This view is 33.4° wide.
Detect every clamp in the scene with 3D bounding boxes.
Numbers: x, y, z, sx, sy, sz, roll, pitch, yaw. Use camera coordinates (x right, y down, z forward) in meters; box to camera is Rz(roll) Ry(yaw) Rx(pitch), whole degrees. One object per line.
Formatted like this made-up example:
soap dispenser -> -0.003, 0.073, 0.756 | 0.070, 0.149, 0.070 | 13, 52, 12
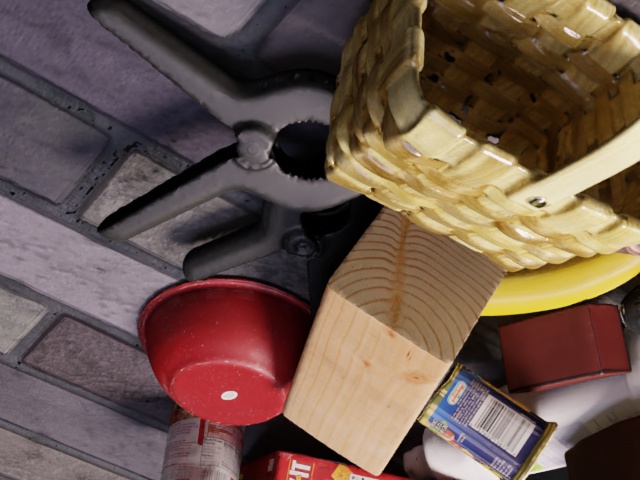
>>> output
clamp -> -0.005, 0.001, 0.746 | 0.120, 0.039, 0.172 | 25, 134, -29
clamp -> -0.046, -0.055, 0.661 | 0.210, 0.036, 0.165 | 11, 123, -2

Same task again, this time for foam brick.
foam brick -> 0.180, 0.080, 0.786 | 0.078, 0.051, 0.052 | -20, 164, 37

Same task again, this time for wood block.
wood block -> 0.045, 0.073, 0.739 | 0.090, 0.090, 0.206 | 32, 149, 9

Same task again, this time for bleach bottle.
bleach bottle -> 0.172, 0.152, 0.880 | 0.251, 0.068, 0.102 | -25, 130, 33

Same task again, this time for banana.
banana -> 0.138, 0.025, 0.759 | 0.198, 0.037, 0.069 | -1, 139, 7

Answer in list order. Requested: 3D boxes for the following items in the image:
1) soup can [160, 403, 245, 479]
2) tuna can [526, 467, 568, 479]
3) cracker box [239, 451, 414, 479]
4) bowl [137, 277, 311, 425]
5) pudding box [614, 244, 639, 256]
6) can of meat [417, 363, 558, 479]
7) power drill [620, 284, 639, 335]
soup can -> -0.101, 0.192, 0.922 | 0.068, 0.102, 0.068 | 3, 139, 2
tuna can -> 0.201, 0.224, 0.939 | 0.086, 0.086, 0.033 | -24, 133, 28
cracker box -> 0.039, 0.248, 0.953 | 0.213, 0.072, 0.164 | 14, 161, -11
bowl -> -0.070, 0.101, 0.853 | 0.162, 0.055, 0.162 | 3, 139, 3
pudding box -> 0.222, -0.031, 0.687 | 0.113, 0.039, 0.090 | 6, 138, -1
can of meat -> 0.121, 0.136, 0.792 | 0.084, 0.057, 0.102 | 34, 174, 9
power drill -> 0.329, 0.079, 0.785 | 0.185, 0.057, 0.187 | -12, 137, 22
